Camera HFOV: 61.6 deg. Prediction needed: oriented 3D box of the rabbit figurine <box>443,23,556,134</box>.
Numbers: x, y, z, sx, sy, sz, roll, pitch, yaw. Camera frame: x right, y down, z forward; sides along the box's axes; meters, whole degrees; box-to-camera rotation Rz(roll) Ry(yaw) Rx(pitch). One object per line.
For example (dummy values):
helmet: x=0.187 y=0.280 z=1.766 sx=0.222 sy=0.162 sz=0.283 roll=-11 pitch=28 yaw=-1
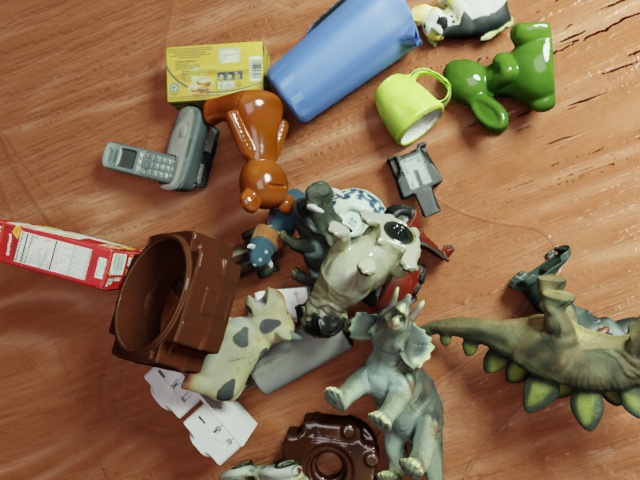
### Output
rabbit figurine: x=0.291 y=-0.255 z=0.879 sx=0.170 sy=0.121 sz=0.159 roll=-3 pitch=95 yaw=23

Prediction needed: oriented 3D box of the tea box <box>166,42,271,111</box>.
tea box: x=-0.174 y=-0.279 z=0.928 sx=0.170 sy=0.068 sz=0.098 roll=0 pitch=89 yaw=6

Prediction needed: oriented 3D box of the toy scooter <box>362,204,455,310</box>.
toy scooter: x=0.147 y=0.039 z=0.886 sx=0.135 sy=0.075 sz=0.183 roll=16 pitch=101 yaw=-18

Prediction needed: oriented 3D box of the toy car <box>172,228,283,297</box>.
toy car: x=-0.164 y=0.046 z=0.927 sx=0.202 sy=0.053 sz=0.089 roll=-21 pitch=84 yaw=6

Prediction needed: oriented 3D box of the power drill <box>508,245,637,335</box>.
power drill: x=0.421 y=0.112 z=0.863 sx=0.232 sy=0.086 sz=0.207 roll=-33 pitch=93 yaw=6

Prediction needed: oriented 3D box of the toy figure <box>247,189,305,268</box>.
toy figure: x=-0.073 y=-0.017 z=0.896 sx=0.064 sy=0.058 sz=0.154 roll=37 pitch=68 yaw=-3

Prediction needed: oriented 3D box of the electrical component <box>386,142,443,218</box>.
electrical component: x=0.166 y=-0.097 z=0.901 sx=0.075 sy=0.048 sz=0.119 roll=-26 pitch=87 yaw=4

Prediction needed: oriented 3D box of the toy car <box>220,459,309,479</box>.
toy car: x=-0.089 y=0.399 z=0.865 sx=0.202 sy=0.056 sz=0.073 roll=-23 pitch=79 yaw=42

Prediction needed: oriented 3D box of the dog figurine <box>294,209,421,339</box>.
dog figurine: x=0.060 y=0.061 z=0.820 sx=0.172 sy=0.190 sz=0.121 roll=-4 pitch=49 yaw=-28

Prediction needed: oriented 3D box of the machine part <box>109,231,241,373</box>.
machine part: x=-0.224 y=0.091 z=0.811 sx=0.202 sy=0.087 sz=0.201 roll=-4 pitch=66 yaw=44

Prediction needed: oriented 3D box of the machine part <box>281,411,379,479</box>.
machine part: x=0.015 y=0.377 z=0.898 sx=0.179 sy=0.056 sz=0.179 roll=0 pitch=89 yaw=7

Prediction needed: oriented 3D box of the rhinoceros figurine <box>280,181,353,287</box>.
rhinoceros figurine: x=-0.002 y=-0.003 z=0.854 sx=0.112 sy=0.073 sz=0.190 roll=20 pitch=129 yaw=38

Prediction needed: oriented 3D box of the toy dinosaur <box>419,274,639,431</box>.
toy dinosaur: x=0.344 y=0.158 z=0.782 sx=0.472 sy=0.105 sz=0.198 roll=13 pitch=107 yaw=32

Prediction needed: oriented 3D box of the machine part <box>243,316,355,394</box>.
machine part: x=-0.033 y=0.185 z=0.898 sx=0.243 sy=0.079 sz=0.079 roll=-31 pitch=86 yaw=4

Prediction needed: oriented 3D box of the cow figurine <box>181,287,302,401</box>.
cow figurine: x=-0.115 y=0.162 z=0.834 sx=0.127 sy=0.085 sz=0.195 roll=31 pitch=91 yaw=-17

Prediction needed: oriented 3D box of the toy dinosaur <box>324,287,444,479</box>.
toy dinosaur: x=0.137 y=0.256 z=0.848 sx=0.192 sy=0.131 sz=0.404 roll=-46 pitch=122 yaw=-35

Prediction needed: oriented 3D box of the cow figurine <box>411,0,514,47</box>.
cow figurine: x=0.231 y=-0.367 z=0.896 sx=0.167 sy=0.068 sz=0.098 roll=-19 pitch=92 yaw=5

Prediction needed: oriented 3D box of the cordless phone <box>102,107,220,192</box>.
cordless phone: x=-0.279 y=-0.165 z=0.930 sx=0.184 sy=0.088 sz=0.146 roll=14 pitch=90 yaw=10

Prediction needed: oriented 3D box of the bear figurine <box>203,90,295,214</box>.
bear figurine: x=-0.107 y=-0.136 z=0.871 sx=0.132 sy=0.120 sz=0.195 roll=0 pitch=95 yaw=49
